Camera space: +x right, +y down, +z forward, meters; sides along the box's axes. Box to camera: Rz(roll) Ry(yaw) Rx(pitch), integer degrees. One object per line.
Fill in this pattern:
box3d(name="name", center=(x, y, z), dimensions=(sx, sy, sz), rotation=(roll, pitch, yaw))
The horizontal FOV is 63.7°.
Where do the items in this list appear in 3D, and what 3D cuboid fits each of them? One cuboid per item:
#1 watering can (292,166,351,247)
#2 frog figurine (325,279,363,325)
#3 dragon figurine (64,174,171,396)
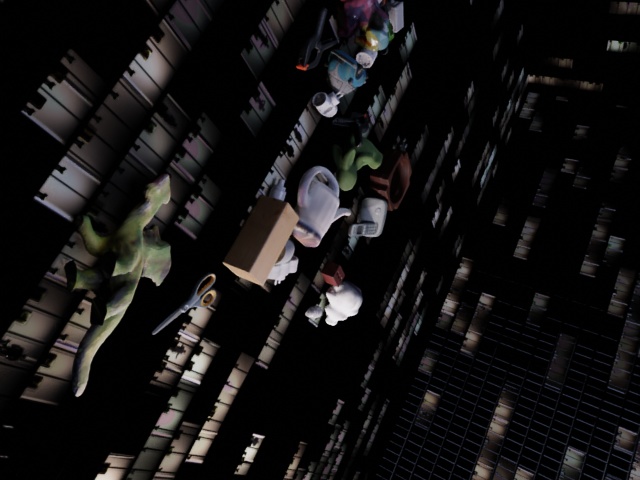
box3d(name="watering can", center=(0.005, -0.078, 1.547), dimensions=(0.227, 0.104, 0.342), rotation=(-64, 151, -14))
box3d(name="frog figurine", center=(0.072, 0.225, 1.832), dimensions=(0.136, 0.123, 0.161), rotation=(45, 72, -22))
box3d(name="dragon figurine", center=(-0.359, 0.069, 0.989), dimensions=(0.244, 0.122, 0.407), rotation=(-11, 116, -68))
